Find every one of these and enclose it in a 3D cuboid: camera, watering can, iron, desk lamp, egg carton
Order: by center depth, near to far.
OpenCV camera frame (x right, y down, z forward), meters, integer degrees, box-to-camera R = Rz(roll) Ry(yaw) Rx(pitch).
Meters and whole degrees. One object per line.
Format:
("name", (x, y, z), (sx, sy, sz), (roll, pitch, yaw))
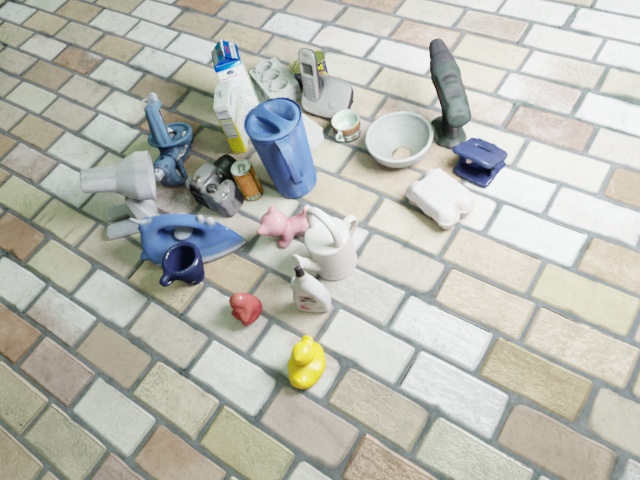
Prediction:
("watering can", (0.013, 0.006, 1.231), (0.100, 0.194, 0.173), (17, 63, 23))
("egg carton", (0.275, -0.096, 1.308), (0.107, 0.069, 0.150), (-38, 57, -12))
("iron", (-0.316, -0.021, 1.360), (0.258, 0.142, 0.118), (-6, 57, 10))
("desk lamp", (-0.479, -0.114, 1.416), (0.203, 0.214, 0.118), (-17, 55, 3))
("camera", (-0.253, -0.152, 1.454), (0.142, 0.101, 0.137), (26, 67, 27))

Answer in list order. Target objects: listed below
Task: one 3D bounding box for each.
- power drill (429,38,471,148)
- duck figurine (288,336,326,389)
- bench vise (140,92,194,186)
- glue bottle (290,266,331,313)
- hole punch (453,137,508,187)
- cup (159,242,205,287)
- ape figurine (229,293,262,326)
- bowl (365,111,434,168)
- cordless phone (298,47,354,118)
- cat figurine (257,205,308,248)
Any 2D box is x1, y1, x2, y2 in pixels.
("power drill", (0.304, -0.335, 1.370), (0.075, 0.209, 0.229), (-14, 56, 5))
("duck figurine", (-0.034, 0.243, 1.155), (0.077, 0.086, 0.104), (9, 61, 19))
("bench vise", (-0.395, -0.259, 1.485), (0.121, 0.220, 0.207), (-15, 56, 4))
("glue bottle", (-0.028, 0.100, 1.193), (0.078, 0.173, 0.037), (-1, 58, 14))
("hole punch", (0.372, -0.196, 1.336), (0.108, 0.091, 0.101), (32, 70, 29))
("cup", (-0.314, 0.075, 1.326), (0.091, 0.095, 0.118), (26, 67, 27))
("ape figurine", (-0.170, 0.143, 1.249), (0.076, 0.092, 0.077), (-17, 55, 3))
("bowl", (0.198, -0.235, 1.413), (0.167, 0.075, 0.167), (-6, 57, 10))
("cordless phone", (0.010, -0.414, 1.508), (0.147, 0.185, 0.094), (18, 64, 24))
("cat figurine", (-0.082, -0.040, 1.330), (0.128, 0.118, 0.067), (-19, 55, 1))
